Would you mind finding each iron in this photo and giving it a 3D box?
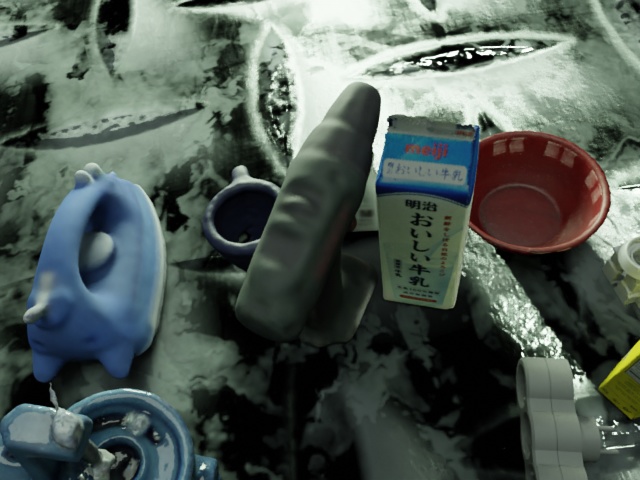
[{"bbox_3d":[-0.236,0.008,0.593,0.118,0.142,0.258,-5,57,5],"label":"iron"}]

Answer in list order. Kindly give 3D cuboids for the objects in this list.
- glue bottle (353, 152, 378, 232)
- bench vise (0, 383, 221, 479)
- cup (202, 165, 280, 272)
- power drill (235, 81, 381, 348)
[{"bbox_3d":[0.027,-0.069,0.589,0.078,0.173,0.037,1,58,9],"label":"glue bottle"},{"bbox_3d":[-0.198,0.176,0.433,0.207,0.220,0.121,-13,57,-1],"label":"bench vise"},{"bbox_3d":[-0.071,-0.012,0.612,0.091,0.095,0.117,-15,57,-2],"label":"cup"},{"bbox_3d":[0.005,0.002,0.525,0.075,0.209,0.230,16,61,17],"label":"power drill"}]
